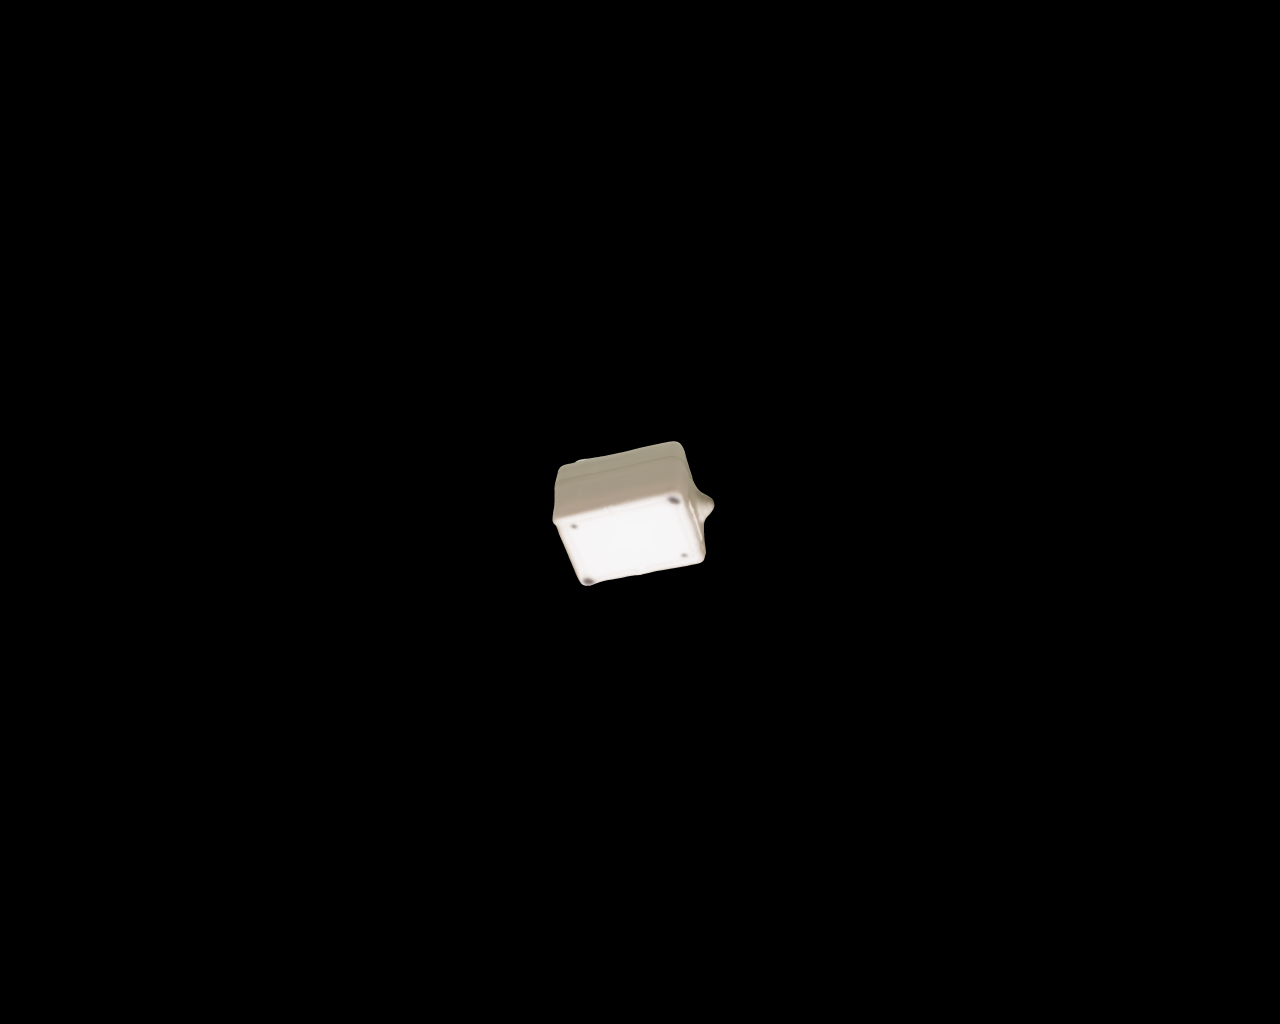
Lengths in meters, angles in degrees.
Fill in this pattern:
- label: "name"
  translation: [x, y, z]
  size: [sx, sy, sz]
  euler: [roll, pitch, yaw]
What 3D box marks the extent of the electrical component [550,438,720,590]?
- label: "electrical component"
  translation: [0.001, -0.003, 0.650]
  size: [0.096, 0.061, 0.061]
  euler: [-12, 40, 10]
